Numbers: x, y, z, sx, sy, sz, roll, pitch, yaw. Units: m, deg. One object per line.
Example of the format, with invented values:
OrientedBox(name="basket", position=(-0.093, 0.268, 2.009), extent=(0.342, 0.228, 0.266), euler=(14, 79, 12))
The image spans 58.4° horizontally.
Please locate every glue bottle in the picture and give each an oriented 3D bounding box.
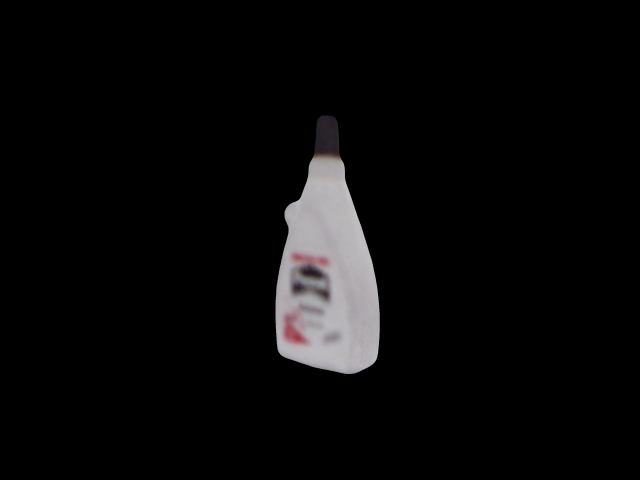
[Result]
OrientedBox(name="glue bottle", position=(0.004, 0.001, 0.400), extent=(0.077, 0.173, 0.037), euler=(5, 8, 36))
